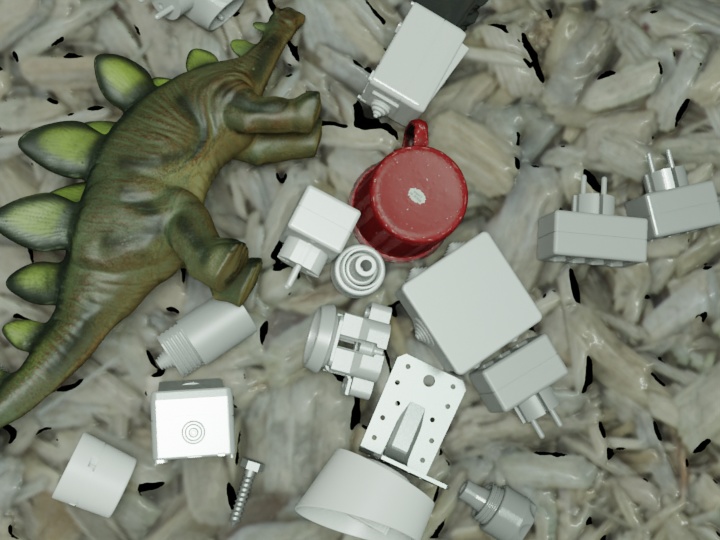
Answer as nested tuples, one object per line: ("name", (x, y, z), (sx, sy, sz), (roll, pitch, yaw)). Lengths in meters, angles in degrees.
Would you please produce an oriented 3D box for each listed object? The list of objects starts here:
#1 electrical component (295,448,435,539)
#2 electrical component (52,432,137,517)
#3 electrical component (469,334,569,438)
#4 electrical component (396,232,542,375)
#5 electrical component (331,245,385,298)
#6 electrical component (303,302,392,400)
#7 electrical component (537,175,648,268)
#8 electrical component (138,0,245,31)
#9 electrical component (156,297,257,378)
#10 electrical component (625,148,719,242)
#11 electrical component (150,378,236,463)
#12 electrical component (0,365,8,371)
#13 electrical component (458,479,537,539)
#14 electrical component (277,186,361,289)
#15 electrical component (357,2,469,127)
("electrical component", (0.007, 0.186, 0.852), (0.099, 0.099, 0.064), (32, 74, -5))
("electrical component", (-0.207, 0.161, 0.841), (0.047, 0.055, 0.055), (26, 80, -9))
("electrical component", (0.143, 0.104, 0.907), (0.066, 0.047, 0.076), (-30, 87, -12))
("electrical component", (0.089, 0.029, 0.906), (0.100, 0.048, 0.099), (-33, 90, -11))
("electrical component", (0.000, 0.000, 0.888), (0.043, 0.062, 0.043), (1, 83, -9))
("electrical component", (-0.012, 0.061, 0.882), (0.057, 0.058, 0.078), (16, 82, -10))
("electrical component", (0.202, -0.045, 0.934), (0.083, 0.047, 0.075), (5, 83, -9))
("electrical component", (-0.148, -0.233, 0.892), (0.077, 0.044, 0.079), (47, 57, -2))
("electrical component", (-0.129, 0.054, 0.871), (0.081, 0.043, 0.043), (-34, 90, -11))
("electrical component", (0.272, -0.069, 0.948), (0.066, 0.047, 0.076), (-12, 86, -10))
("electrical component", (-0.130, 0.115, 0.836), (0.062, 0.096, 0.061), (-3, 84, -10))
("electrical component", (-0.311, 0.117, 0.825), (0.062, 0.061, 0.096), (8, 83, -8))
("electrical component", (0.112, 0.197, 0.894), (0.062, 0.043, 0.043), (32, 80, -3))
("electrical component", (-0.042, -0.019, 0.873), (0.047, 0.083, 0.075), (28, 80, -5))
("electrical component", (0.044, -0.165, 0.914), (0.061, 0.062, 0.096), (30, 80, -5))
